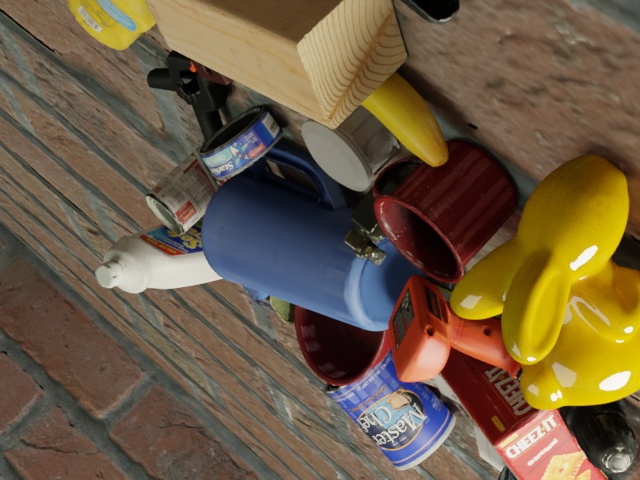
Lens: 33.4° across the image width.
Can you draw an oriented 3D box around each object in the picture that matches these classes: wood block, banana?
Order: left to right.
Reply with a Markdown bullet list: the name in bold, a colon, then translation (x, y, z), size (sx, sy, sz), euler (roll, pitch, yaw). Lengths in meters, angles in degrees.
- **wood block**: translation (-0.043, -0.179, 0.839), size (0.206, 0.090, 0.090), euler (31, 158, 38)
- **banana**: translation (0.033, -0.121, 0.867), size (0.198, 0.037, 0.069), euler (31, 142, 43)

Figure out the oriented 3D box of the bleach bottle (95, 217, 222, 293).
- **bleach bottle**: translation (-0.178, 0.022, 1.352), size (0.103, 0.250, 0.068), euler (39, 121, 21)

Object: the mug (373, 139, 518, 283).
- **mug**: translation (0.096, -0.031, 0.864), size (0.117, 0.081, 0.093), euler (32, 158, 37)

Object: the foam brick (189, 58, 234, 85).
- **foam brick**: translation (-0.099, -0.192, 0.999), size (0.053, 0.051, 0.078), euler (23, 152, 50)

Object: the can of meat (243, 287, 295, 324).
- **can of meat**: translation (-0.035, 0.045, 1.295), size (0.057, 0.102, 0.084), euler (54, 163, -28)

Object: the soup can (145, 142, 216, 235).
- **soup can**: translation (-0.158, -0.064, 1.327), size (0.068, 0.102, 0.068), euler (40, 161, 16)

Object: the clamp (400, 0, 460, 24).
- **clamp**: translation (0.004, -0.223, 0.724), size (0.210, 0.036, 0.164), euler (26, 155, 52)

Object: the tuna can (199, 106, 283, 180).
- **tuna can**: translation (-0.082, -0.101, 1.104), size (0.033, 0.086, 0.086), euler (54, 161, -19)

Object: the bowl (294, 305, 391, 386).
- **bowl**: translation (0.040, 0.083, 1.203), size (0.055, 0.162, 0.162), euler (3, -167, -38)

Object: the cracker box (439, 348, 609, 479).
- **cracker box**: translation (0.190, 0.172, 1.017), size (0.213, 0.072, 0.164), euler (51, -178, -41)

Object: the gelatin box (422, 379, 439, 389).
- **gelatin box**: translation (0.121, 0.134, 1.255), size (0.089, 0.030, 0.073), euler (53, 159, -23)

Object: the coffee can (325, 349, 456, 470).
- **coffee can**: translation (0.090, 0.209, 1.368), size (0.140, 0.102, 0.103), euler (48, 162, -7)

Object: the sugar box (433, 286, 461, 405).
- **sugar box**: translation (0.144, 0.118, 1.144), size (0.093, 0.048, 0.176), euler (27, 158, 46)

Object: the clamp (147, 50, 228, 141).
- **clamp**: translation (-0.145, -0.172, 1.168), size (0.120, 0.039, 0.172), euler (37, 157, 7)

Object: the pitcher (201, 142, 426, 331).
- **pitcher**: translation (-0.007, 0.001, 1.120), size (0.243, 0.145, 0.149), euler (20, 161, 47)

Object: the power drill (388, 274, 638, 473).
- **power drill**: translation (0.152, 0.103, 0.852), size (0.187, 0.057, 0.184), euler (20, -158, -12)

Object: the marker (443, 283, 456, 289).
- **marker**: translation (0.125, 0.013, 0.998), size (0.020, 0.020, 0.121), euler (38, 161, 23)

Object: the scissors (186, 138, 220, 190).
- **scissors**: translation (-0.111, -0.047, 1.242), size (0.201, 0.016, 0.096), euler (60, 175, -25)

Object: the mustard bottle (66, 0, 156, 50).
- **mustard bottle**: translation (-0.205, -0.254, 1.089), size (0.096, 0.058, 0.192), euler (50, 162, -14)

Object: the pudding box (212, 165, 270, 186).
- **pudding box**: translation (-0.086, -0.062, 1.272), size (0.090, 0.039, 0.113), euler (24, 152, 49)
